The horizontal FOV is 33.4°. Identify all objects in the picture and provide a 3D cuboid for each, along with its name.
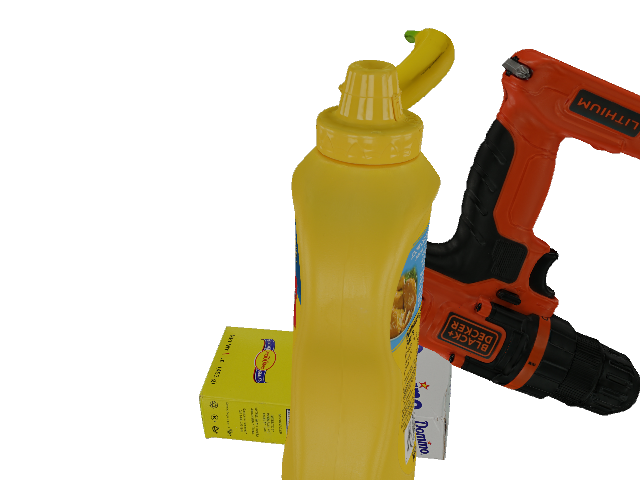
[{"bbox_3d":[0.016,0.022,0.437,0.058,0.192,0.096,8,25,11],"label":"mustard bottle"},{"bbox_3d":[0.073,-0.141,0.935,0.070,0.037,0.197,-16,23,39],"label":"banana"},{"bbox_3d":[0.135,-0.001,0.615,0.184,0.188,0.057,22,13,-10],"label":"power drill"},{"bbox_3d":[0.007,0.109,0.786,0.176,0.048,0.093,1,31,9],"label":"sugar box"}]
